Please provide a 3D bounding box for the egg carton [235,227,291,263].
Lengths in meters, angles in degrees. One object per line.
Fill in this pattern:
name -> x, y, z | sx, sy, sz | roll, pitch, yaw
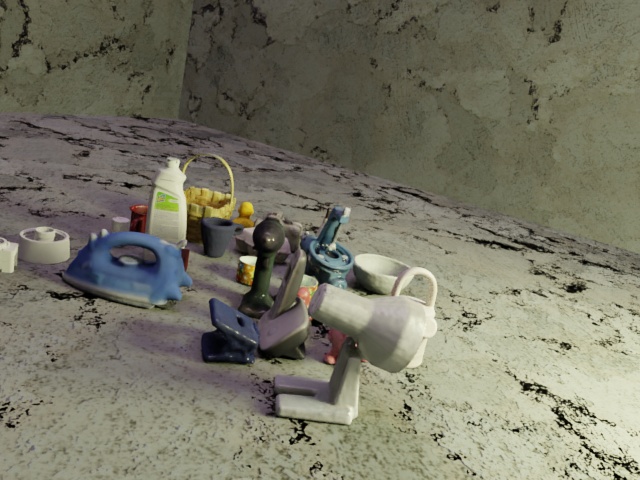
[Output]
egg carton -> -0.154, 0.013, 1.561 | 0.149, 0.069, 0.107 | 25, 20, 36

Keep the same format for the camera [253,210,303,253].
camera -> -0.118, -0.038, 1.703 | 0.143, 0.101, 0.137 | 13, 16, 2

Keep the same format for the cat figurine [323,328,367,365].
cat figurine -> 0.057, 0.180, 1.075 | 0.067, 0.118, 0.128 | 20, 18, 26

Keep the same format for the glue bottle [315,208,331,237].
glue bottle -> 0.010, -0.005, 1.559 | 0.037, 0.173, 0.078 | 18, 17, 20

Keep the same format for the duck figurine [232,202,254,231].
duck figurine -> -0.231, -0.074, 1.766 | 0.077, 0.086, 0.104 | 9, 17, -13

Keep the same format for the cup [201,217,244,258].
cup -> -0.259, -0.004, 1.495 | 0.118, 0.095, 0.091 | 1, 20, -33

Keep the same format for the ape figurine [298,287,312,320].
ape figurine -> -0.045, 0.139, 1.180 | 0.077, 0.092, 0.076 | 25, 20, 36

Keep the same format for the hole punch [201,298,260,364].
hole punch -> -0.157, 0.160, 1.029 | 0.101, 0.091, 0.108 | 7, 17, -17

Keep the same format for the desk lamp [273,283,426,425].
desk lamp -> 0.045, 0.177, 0.905 | 0.203, 0.213, 0.117 | 9, 17, -11

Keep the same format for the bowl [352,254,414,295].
bowl -> 0.158, 0.098, 1.498 | 0.167, 0.075, 0.167 | 11, 16, -3

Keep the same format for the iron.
iron -> -0.391, 0.042, 1.161 | 0.258, 0.141, 0.118 | 12, 16, -2

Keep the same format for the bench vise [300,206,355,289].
bench vise -> 0.005, 0.006, 1.435 | 0.206, 0.220, 0.122 | 25, 20, 36

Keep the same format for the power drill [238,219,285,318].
power drill -> -0.117, 0.053, 1.209 | 0.075, 0.208, 0.229 | 11, 16, -5

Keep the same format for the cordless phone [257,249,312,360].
cordless phone -> -0.058, 0.118, 1.077 | 0.094, 0.185, 0.147 | 8, 17, -14

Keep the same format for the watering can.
watering can -> 0.180, 0.149, 1.131 | 0.101, 0.194, 0.172 | 0, 20, -35
